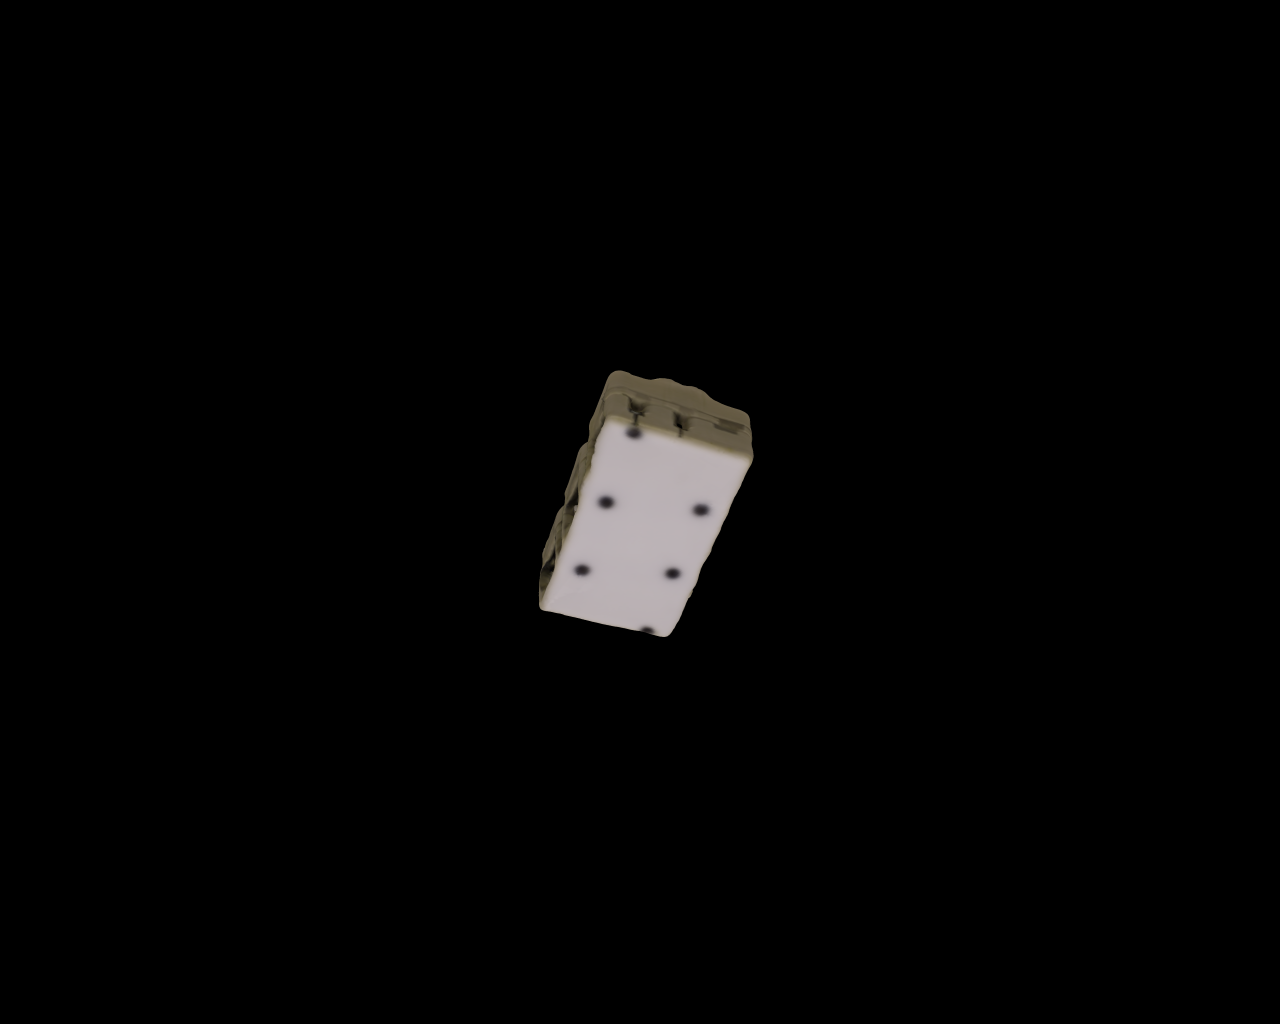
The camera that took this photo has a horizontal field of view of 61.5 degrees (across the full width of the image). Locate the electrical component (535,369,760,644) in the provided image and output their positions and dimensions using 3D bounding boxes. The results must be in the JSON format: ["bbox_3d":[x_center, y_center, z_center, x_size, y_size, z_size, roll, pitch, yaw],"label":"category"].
[{"bbox_3d":[0.001,-0.003,0.650,0.089,0.150,0.062,15,36,-11],"label":"electrical component"}]
